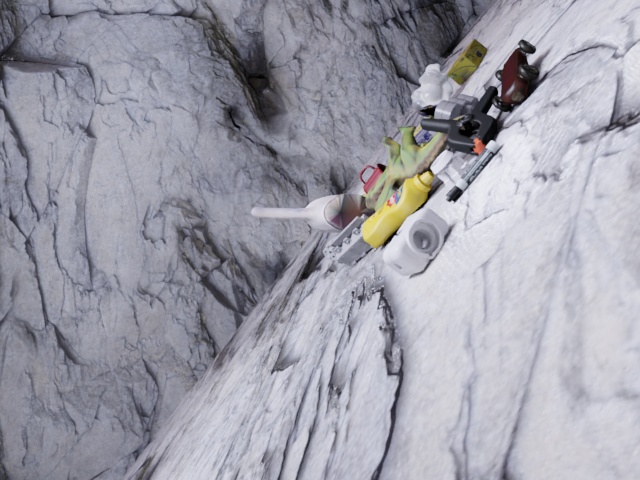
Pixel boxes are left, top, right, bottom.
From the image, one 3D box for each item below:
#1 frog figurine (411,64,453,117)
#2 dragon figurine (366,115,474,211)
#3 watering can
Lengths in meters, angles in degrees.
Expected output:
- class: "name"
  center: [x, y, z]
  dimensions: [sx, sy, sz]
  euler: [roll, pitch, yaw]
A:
- class: "frog figurine"
  center: [0.366, -0.490, 1.695]
  dimensions: [0.137, 0.162, 0.121]
  euler: [-16, -18, 18]
- class: "dragon figurine"
  center: [0.207, -0.146, 1.200]
  dimensions: [0.122, 0.245, 0.409]
  euler: [23, -9, -14]
- class: "watering can"
  center: [0.004, -0.071, 1.418]
  dimensions: [0.348, 0.104, 0.224]
  euler: [0, 0, -26]
